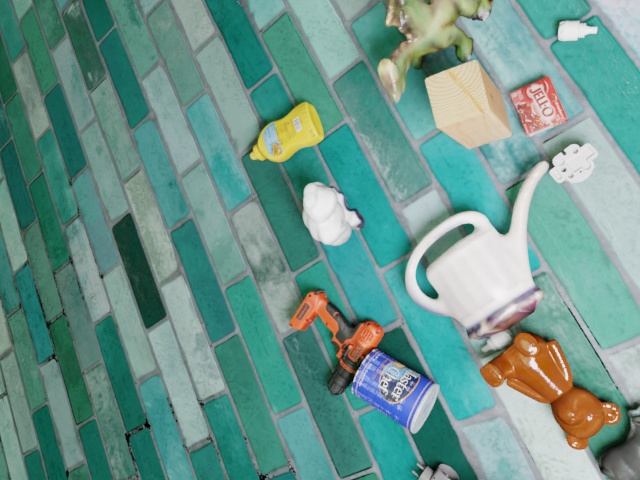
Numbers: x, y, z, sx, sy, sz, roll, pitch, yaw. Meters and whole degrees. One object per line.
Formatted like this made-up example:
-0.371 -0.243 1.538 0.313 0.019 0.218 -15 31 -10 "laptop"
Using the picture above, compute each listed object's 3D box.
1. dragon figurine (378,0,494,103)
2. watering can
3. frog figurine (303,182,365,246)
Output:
0.212 -0.447 0.945 0.123 0.243 0.407 26 102 32 "dragon figurine"
0.314 0.035 0.928 0.343 0.104 0.227 -40 70 22 "watering can"
0.003 -0.054 1.079 0.121 0.159 0.139 -27 76 27 "frog figurine"
